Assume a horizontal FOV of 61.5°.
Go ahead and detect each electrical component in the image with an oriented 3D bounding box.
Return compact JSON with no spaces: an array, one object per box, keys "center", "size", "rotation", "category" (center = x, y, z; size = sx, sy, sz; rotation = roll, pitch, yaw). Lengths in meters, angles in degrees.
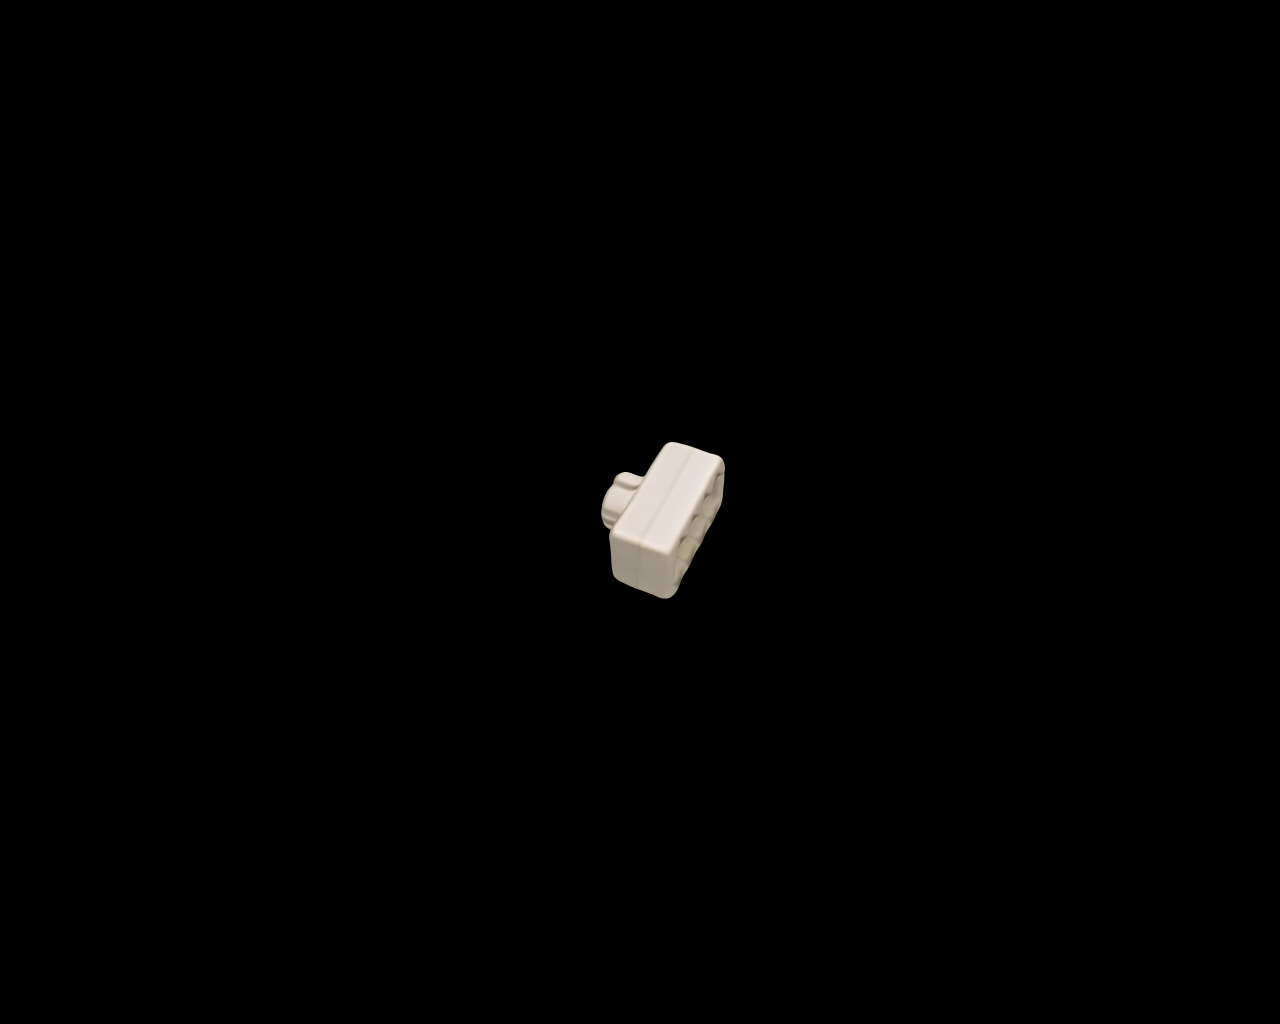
[{"center":[0.001,-0.003,0.650],"size":[0.076,0.083,0.047],"rotation":[21,-36,16],"category":"electrical component"}]
